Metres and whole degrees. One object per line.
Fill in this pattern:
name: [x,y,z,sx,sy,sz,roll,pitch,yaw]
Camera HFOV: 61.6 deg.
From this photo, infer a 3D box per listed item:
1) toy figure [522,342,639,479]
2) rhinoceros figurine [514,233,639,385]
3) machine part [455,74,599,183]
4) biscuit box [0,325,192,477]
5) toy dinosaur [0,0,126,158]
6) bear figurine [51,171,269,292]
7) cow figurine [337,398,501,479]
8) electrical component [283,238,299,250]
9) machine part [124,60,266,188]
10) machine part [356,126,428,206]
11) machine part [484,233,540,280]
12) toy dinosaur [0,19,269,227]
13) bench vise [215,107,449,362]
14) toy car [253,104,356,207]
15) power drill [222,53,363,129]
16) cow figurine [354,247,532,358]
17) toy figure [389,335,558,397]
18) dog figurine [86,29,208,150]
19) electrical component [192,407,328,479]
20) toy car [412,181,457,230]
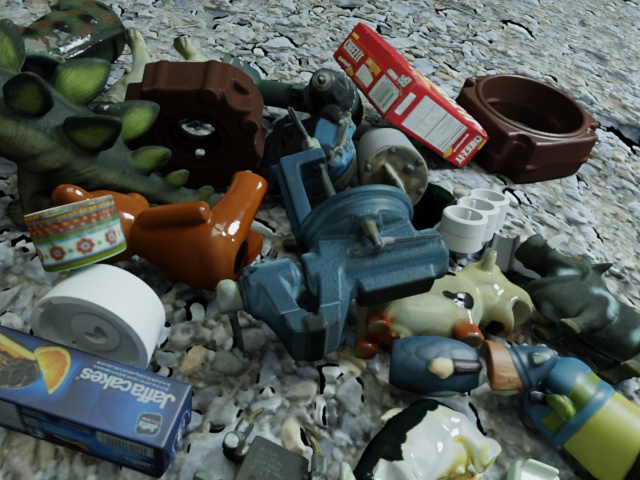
toy figure: [0.261,0.173,0.507,0.082,0.089,0.180,-28,60,-26]
rhinoceros figurine: [0.297,0.071,0.598,0.112,0.073,0.190,-43,73,-15]
machine part: [0.333,-0.192,0.887,0.201,0.087,0.201,-11,50,-21]
biscuit box: [-0.212,0.132,0.455,0.203,0.059,0.063,16,45,3]
toy dinosaur: [-0.354,-0.275,0.762,0.192,0.131,0.405,17,47,12]
bear figurine: [-0.169,-0.015,0.576,0.196,0.120,0.132,15,40,9]
cow figurine: [0.063,0.196,0.453,0.167,0.068,0.098,-19,48,-33]
electrical component: [0.004,-0.006,0.648,0.094,0.021,0.063,-2,38,25]
machine part: [-0.150,-0.134,0.652,0.179,0.179,0.056,6,52,-8]
machine part: [0.085,-0.094,0.669,0.079,0.079,0.243,12,18,-2]
machine part: [0.273,0.036,0.683,0.139,0.039,0.084,23,40,12]
toy dinosaur: [-0.278,-0.101,0.575,0.471,0.198,0.105,22,46,-40]
bench vise: [-0.002,-0.008,0.532,0.224,0.128,0.241,-18,56,0]
toy car: [-0.008,-0.100,0.695,0.102,0.162,0.109,36,57,-37]
power drill: [-0.040,-0.210,0.759,0.208,0.086,0.232,10,3,19]
cow figurine: [0.135,0.068,0.589,0.195,0.085,0.127,5,49,-5]
toy figure: [0.143,0.119,0.509,0.155,0.057,0.064,1,23,8]
dog figurine: [-0.225,-0.176,0.745,0.172,0.121,0.190,6,59,-4]
electrical component: [-0.044,0.192,0.447,0.102,0.045,0.078,27,45,14]
toy car: [0.116,-0.020,0.687,0.074,0.056,0.202,37,46,14]
